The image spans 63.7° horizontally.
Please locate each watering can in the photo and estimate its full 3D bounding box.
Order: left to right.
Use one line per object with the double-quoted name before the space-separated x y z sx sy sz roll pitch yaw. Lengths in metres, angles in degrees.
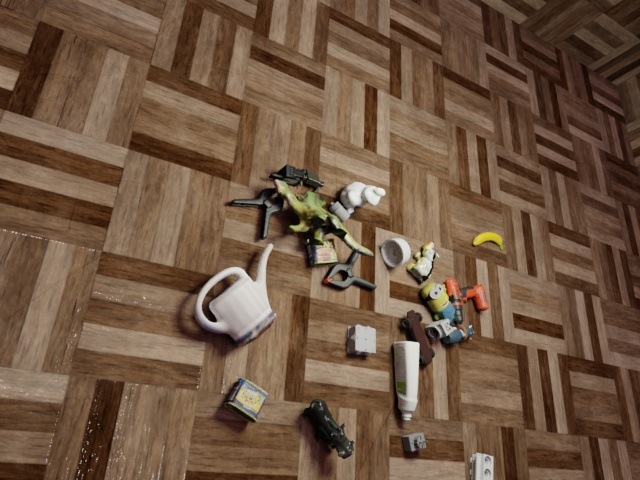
"watering can" -0.213 0.170 1.552 0.353 0.102 0.224 -38 93 -37

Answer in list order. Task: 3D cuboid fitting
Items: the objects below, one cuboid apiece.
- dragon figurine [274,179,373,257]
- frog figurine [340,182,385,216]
"dragon figurine" 0.005 -0.089 1.777 0.407 0.120 0.249 27 33 -28
"frog figurine" 0.154 -0.169 1.897 0.138 0.157 0.124 -15 78 -36
